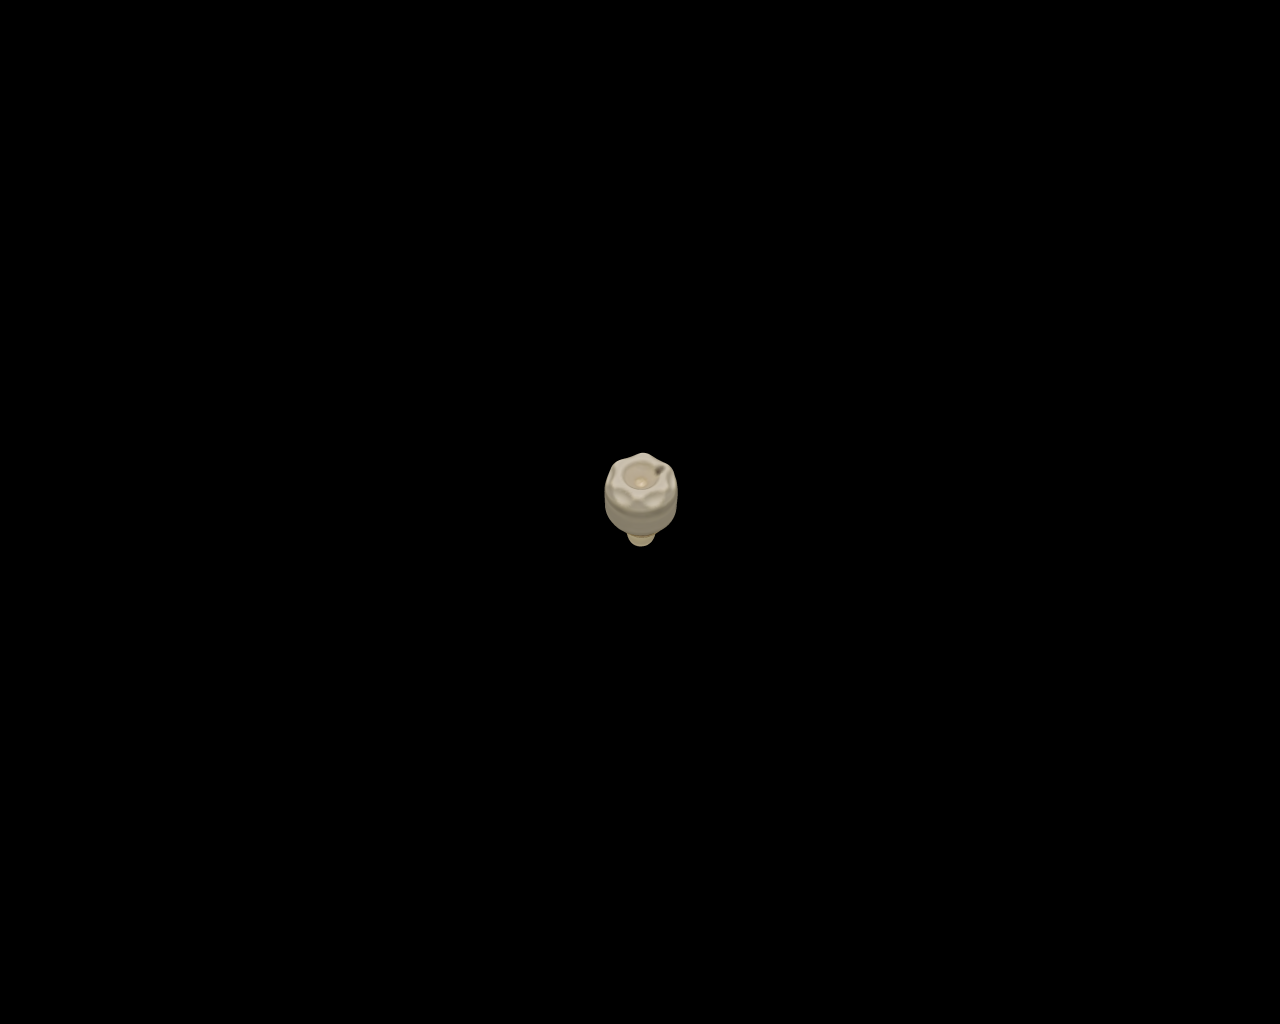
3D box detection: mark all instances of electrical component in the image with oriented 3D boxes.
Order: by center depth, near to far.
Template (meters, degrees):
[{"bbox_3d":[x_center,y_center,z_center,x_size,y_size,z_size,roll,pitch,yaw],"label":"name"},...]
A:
[{"bbox_3d":[0.001,-0.003,0.650,0.043,0.043,0.062,0,-41,0],"label":"electrical component"}]
